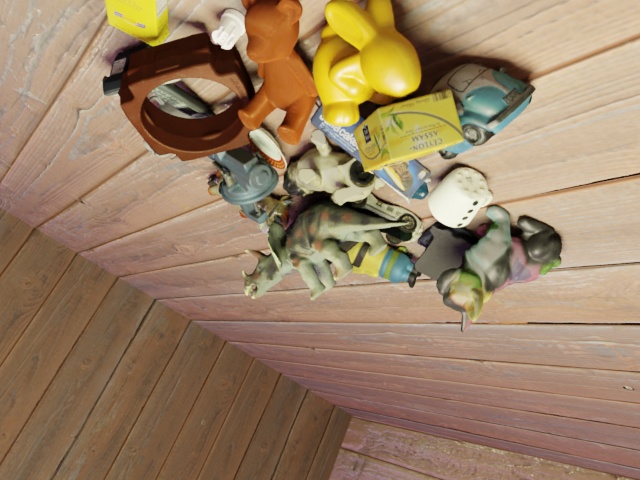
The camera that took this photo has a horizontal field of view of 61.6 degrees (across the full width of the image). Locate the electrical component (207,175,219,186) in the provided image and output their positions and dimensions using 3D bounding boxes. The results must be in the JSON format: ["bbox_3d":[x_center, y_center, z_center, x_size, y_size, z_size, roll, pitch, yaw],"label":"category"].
[{"bbox_3d":[-0.243,-0.133,1.309,0.063,0.021,0.094,36,155,-22],"label":"electrical component"}]

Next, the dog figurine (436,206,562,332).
[{"bbox_3d":[0.316,0.066,0.955,0.192,0.219,0.108,22,159,7],"label":"dog figurine"}]

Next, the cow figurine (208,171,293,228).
[{"bbox_3d":[-0.148,-0.092,1.237,0.194,0.085,0.127,39,158,-26],"label":"cow figurine"}]

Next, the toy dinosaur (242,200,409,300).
[{"bbox_3d":[-0.002,-0.004,1.062,0.192,0.131,0.405,53,130,5],"label":"toy dinosaur"}]

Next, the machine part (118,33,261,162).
[{"bbox_3d":[-0.213,-0.234,0.901,0.201,0.087,0.201,-14,148,6],"label":"machine part"}]

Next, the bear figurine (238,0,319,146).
[{"bbox_3d":[-0.068,-0.252,0.780,0.120,0.132,0.195,26,164,22],"label":"bear figurine"}]

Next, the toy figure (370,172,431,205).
[{"bbox_3d":[0.129,-0.126,0.928,0.154,0.058,0.064,38,134,-19],"label":"toy figure"}]

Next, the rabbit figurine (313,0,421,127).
[{"bbox_3d":[0.069,-0.231,0.688,0.173,0.122,0.162,38,144,60],"label":"rabbit figurine"}]

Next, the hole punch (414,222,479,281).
[{"bbox_3d":[0.264,0.018,1.090,0.142,0.092,0.115,30,127,-6],"label":"hole punch"}]

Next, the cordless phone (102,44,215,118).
[{"bbox_3d":[-0.296,-0.274,1.014,0.147,0.088,0.184,2,160,40],"label":"cordless phone"}]

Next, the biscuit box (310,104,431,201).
[{"bbox_3d":[0.079,-0.149,0.854,0.202,0.059,0.063,37,-168,-4],"label":"biscuit box"}]

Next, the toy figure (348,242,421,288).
[{"bbox_3d":[0.145,0.044,1.238,0.180,0.082,0.089,23,137,22],"label":"toy figure"}]

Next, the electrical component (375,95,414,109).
[{"bbox_3d":[0.126,-0.190,0.829,0.102,0.045,0.078,20,128,3],"label":"electrical component"}]

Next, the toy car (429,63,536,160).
[{"bbox_3d":[0.198,-0.181,0.722,0.103,0.109,0.162,53,163,-6],"label":"toy car"}]

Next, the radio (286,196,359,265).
[{"bbox_3d":[-0.008,-0.002,1.240,0.131,0.073,0.229,54,153,2],"label":"radio"}]

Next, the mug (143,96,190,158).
[{"bbox_3d":[-0.313,-0.227,1.079,0.081,0.107,0.109,4,150,36],"label":"mug"}]

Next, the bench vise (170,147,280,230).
[{"bbox_3d":[-0.165,-0.121,1.100,0.224,0.129,0.240,22,146,35],"label":"bench vise"}]

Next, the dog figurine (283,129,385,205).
[{"bbox_3d":[0.021,-0.119,1.027,0.172,0.121,0.190,30,170,-6],"label":"dog figurine"}]

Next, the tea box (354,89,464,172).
[{"bbox_3d":[0.111,-0.139,0.715,0.098,0.068,0.170,-16,-175,-4],"label":"tea box"}]

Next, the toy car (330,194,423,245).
[{"bbox_3d":[0.116,-0.053,1.099,0.202,0.056,0.073,25,150,-5],"label":"toy car"}]
